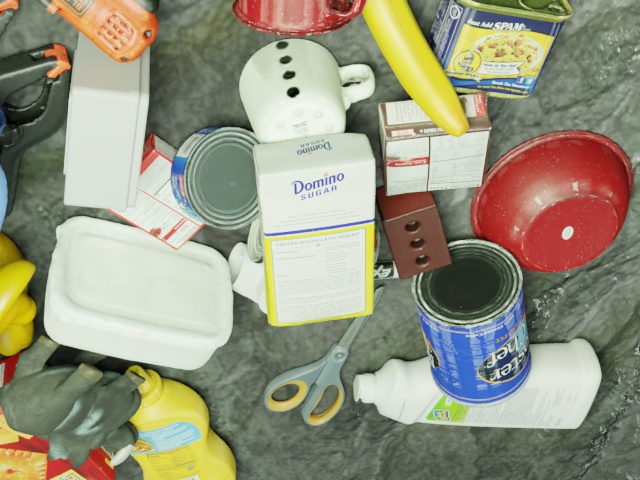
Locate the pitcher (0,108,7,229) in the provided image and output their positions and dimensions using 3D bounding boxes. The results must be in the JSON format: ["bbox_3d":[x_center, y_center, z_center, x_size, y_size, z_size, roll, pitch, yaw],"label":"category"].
[{"bbox_3d":[-0.315,0.003,0.768,0.144,0.149,0.243,15,111,-20],"label":"pitcher"}]

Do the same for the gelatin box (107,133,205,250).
[{"bbox_3d":[-0.135,-0.040,0.930,0.089,0.030,0.073,33,115,-32],"label":"gelatin box"}]

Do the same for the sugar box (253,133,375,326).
[{"bbox_3d":[-0.003,-0.005,0.881,0.093,0.048,0.176,-7,132,-6],"label":"sugar box"}]

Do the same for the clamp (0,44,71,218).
[{"bbox_3d":[-0.267,-0.092,0.849,0.120,0.039,0.172,17,121,-43],"label":"clamp"}]

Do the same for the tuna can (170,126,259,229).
[{"bbox_3d":[-0.082,-0.053,0.900,0.085,0.034,0.086,-6,101,-31],"label":"tuna can"}]

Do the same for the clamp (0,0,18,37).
[{"bbox_3d":[-0.321,-0.140,0.804,0.210,0.036,0.164,-15,132,0],"label":"clamp"}]

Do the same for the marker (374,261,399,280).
[{"bbox_3d":[0.052,0.030,1.034,0.121,0.020,0.020,-5,130,-7],"label":"marker"}]

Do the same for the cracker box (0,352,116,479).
[{"bbox_3d":[-0.339,0.218,1.078,0.214,0.072,0.164,-23,130,9],"label":"cracker box"}]

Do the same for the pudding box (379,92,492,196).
[{"bbox_3d":[0.097,-0.079,0.907,0.090,0.039,0.113,-6,159,2],"label":"pudding box"}]

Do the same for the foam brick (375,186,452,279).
[{"bbox_3d":[0.085,-0.012,0.984,0.053,0.051,0.078,-18,131,4],"label":"foam brick"}]

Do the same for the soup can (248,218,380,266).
[{"bbox_3d":[-0.006,0.001,0.967,0.102,0.068,0.069,16,125,-22],"label":"soup can"}]

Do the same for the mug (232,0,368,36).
[{"bbox_3d":[-0.010,-0.200,0.771,0.093,0.117,0.081,-26,134,-34],"label":"mug"}]

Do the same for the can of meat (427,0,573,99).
[{"bbox_3d":[0.140,-0.165,0.864,0.102,0.057,0.084,5,130,-15],"label":"can of meat"}]

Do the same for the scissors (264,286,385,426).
[{"bbox_3d":[-0.001,0.121,1.102,0.096,0.016,0.202,3,129,-14],"label":"scissors"}]

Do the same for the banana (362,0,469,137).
[{"bbox_3d":[0.059,-0.169,0.824,0.037,0.070,0.197,-29,112,-4],"label":"banana"}]

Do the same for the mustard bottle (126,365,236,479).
[{"bbox_3d":[-0.159,0.197,1.105,0.096,0.058,0.191,-13,132,8],"label":"mustard bottle"}]

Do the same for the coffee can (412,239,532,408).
[{"bbox_3d":[0.149,0.082,1.032,0.103,0.103,0.140,-16,138,2],"label":"coffee can"}]

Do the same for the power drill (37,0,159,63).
[{"bbox_3d":[-0.145,-0.241,0.731,0.184,0.057,0.188,41,111,-19],"label":"power drill"}]

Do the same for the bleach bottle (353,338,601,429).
[{"bbox_3d":[0.162,0.153,1.133,0.250,0.068,0.103,2,128,-11],"label":"bleach bottle"}]

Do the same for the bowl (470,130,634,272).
[{"bbox_3d":[0.226,-0.022,1.003,0.162,0.055,0.162,-6,130,-7],"label":"bowl"}]
